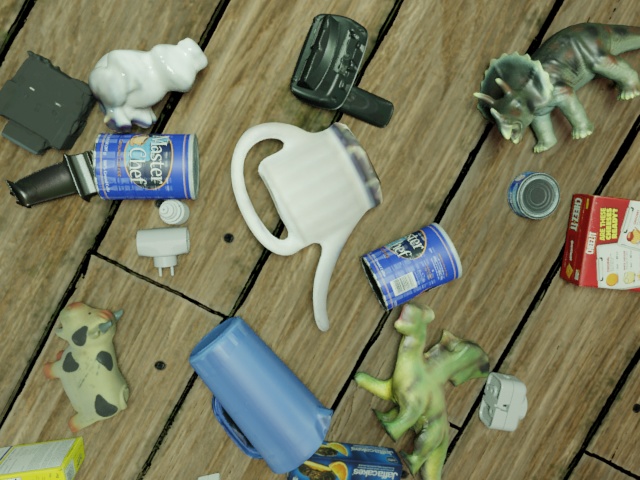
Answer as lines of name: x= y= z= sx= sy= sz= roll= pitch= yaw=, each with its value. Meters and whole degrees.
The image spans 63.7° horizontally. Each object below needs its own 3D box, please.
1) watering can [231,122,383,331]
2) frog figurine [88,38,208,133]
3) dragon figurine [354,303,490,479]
watering can: x=0.003 y=-0.042 z=0.837 sx=0.225 sy=0.104 sz=0.345 roll=-29 pitch=100 yaw=-4
frog figurine: x=-0.252 y=-0.246 z=0.754 sx=0.157 sy=0.138 sz=0.124 roll=-45 pitch=74 yaw=19
dragon figurine: x=0.215 y=0.283 z=0.920 sx=0.244 sy=0.123 sz=0.405 roll=-35 pitch=110 yaw=-11
